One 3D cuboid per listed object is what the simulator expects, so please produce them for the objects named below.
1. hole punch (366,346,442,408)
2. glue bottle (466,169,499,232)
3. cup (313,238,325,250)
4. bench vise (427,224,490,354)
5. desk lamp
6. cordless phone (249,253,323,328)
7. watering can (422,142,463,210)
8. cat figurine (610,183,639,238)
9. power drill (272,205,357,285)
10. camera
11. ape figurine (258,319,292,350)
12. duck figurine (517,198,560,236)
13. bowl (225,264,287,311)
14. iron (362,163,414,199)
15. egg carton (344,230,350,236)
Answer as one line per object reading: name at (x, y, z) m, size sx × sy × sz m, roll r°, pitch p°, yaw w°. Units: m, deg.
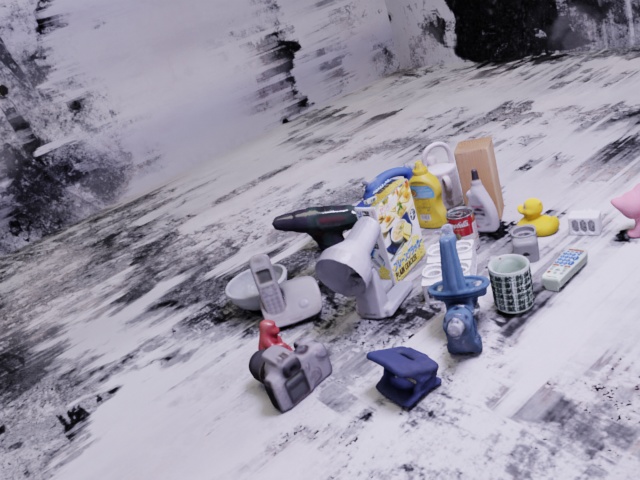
hole punch at (0.151, 0.229, 1.035) m, size 0.101 × 0.091 × 0.108 m, roll -31°, pitch 26°, yaw -26°
glue bottle at (0.407, -0.102, 1.465) m, size 0.077 × 0.173 × 0.037 m, roll 2°, pitch 31°, yaw 38°
cup at (0.009, -0.026, 1.684) m, size 0.091 × 0.095 × 0.117 m, roll -20°, pitch 24°, yaw -3°
bench vise at (0.269, 0.091, 1.089) m, size 0.121 × 0.220 × 0.207 m, roll -16°, pitch 24°, yaw 5°
desk lamp at (0.097, 0.070, 1.265) m, size 0.117 × 0.214 × 0.204 m, roll 1°, pitch 30°, yaw 37°
cordless phone at (-0.083, 0.107, 1.350) m, size 0.147 × 0.185 × 0.094 m, roll -19°, pitch 24°, yaw -2°
watering can at (0.349, -0.196, 1.686) m, size 0.101 × 0.194 × 0.172 m, roll -27°, pitch 25°, yaw -19°
cat figurine at (0.705, -0.064, 1.240) m, size 0.067 × 0.118 × 0.127 m, roll -33°, pitch 28°, yaw -30°
power drill at (0.014, 0.005, 1.472) m, size 0.229 × 0.209 × 0.075 m, roll -17°, pitch 24°, yaw 2°
camera at (-0.073, 0.247, 1.144) m, size 0.143 × 0.101 × 0.136 m, roll -34°, pitch 28°, yaw -32°
ape figurine at (-0.104, 0.215, 1.248) m, size 0.076 × 0.092 × 0.077 m, roll -17°, pitch 24°, yaw 4°
duck figurine at (0.528, -0.060, 1.398) m, size 0.078 × 0.086 × 0.104 m, roll -35°, pitch 29°, yaw -33°
bowl at (-0.155, 0.133, 1.483) m, size 0.167 × 0.075 × 0.167 m, roll -15°, pitch 24°, yaw 7°
iron at (0.235, -0.163, 1.762) m, size 0.259 × 0.142 × 0.118 m, roll -29°, pitch 26°, yaw -23°
egg carton at (0.131, -0.001, 1.575) m, size 0.150 × 0.069 × 0.107 m, roll -30°, pitch 26°, yaw -24°
